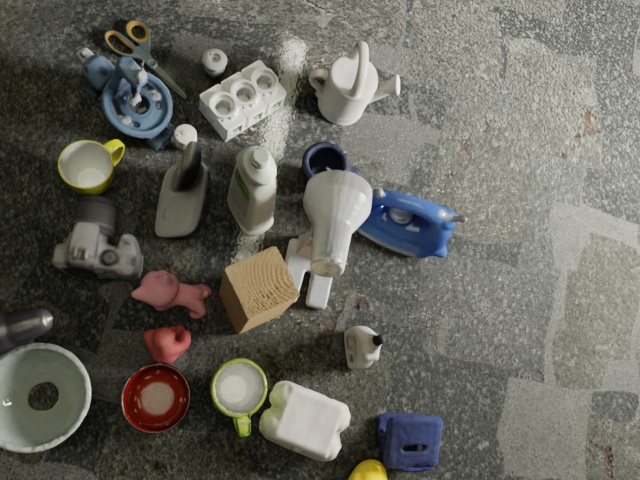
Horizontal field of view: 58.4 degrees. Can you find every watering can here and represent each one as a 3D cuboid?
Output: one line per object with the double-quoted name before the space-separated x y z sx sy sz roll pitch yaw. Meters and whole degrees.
"watering can" 0.070 -0.314 1.127 0.173 0.194 0.101 -14 78 -16

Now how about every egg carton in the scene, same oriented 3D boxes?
"egg carton" -0.026 0.316 0.997 0.150 0.069 0.107 23 71 -6

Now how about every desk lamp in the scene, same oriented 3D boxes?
"desk lamp" 0.009 0.004 1.015 0.118 0.213 0.203 14 72 -8

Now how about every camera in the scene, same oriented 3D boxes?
"camera" -0.377 -0.007 0.988 0.143 0.100 0.137 7 73 -11

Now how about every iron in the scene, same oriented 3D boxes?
"iron" 0.149 -0.056 1.102 0.258 0.141 0.119 18 72 -8

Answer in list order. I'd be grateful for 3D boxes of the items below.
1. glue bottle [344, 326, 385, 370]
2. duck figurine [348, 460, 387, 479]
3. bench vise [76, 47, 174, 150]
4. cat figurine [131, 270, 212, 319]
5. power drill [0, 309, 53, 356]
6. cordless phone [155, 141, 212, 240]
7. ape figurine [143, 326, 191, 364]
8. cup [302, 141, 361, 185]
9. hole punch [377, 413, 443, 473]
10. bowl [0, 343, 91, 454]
"glue bottle" 0.082 0.184 1.004 0.037 0.173 0.078 -1 75 -13
"duck figurine" 0.089 0.434 0.983 0.077 0.086 0.104 22 71 -6
"bench vise" -0.354 -0.264 1.002 0.207 0.219 0.121 26 71 -5
"cat figurine" -0.252 0.088 0.982 0.128 0.117 0.067 10 73 -10
"power drill" -0.501 0.157 0.858 0.230 0.208 0.075 -14 78 -16
"cordless phone" -0.238 -0.084 0.997 0.094 0.185 0.147 6 74 -11
"ape figurine" -0.262 0.171 0.971 0.078 0.092 0.076 23 71 -6
"cup" 0.015 -0.130 1.116 0.118 0.095 0.092 12 73 -9
"hole punch" 0.162 0.360 1.017 0.109 0.091 0.101 2 74 -12
"bowl" -0.448 0.251 0.915 0.167 0.074 0.167 3 74 -12
